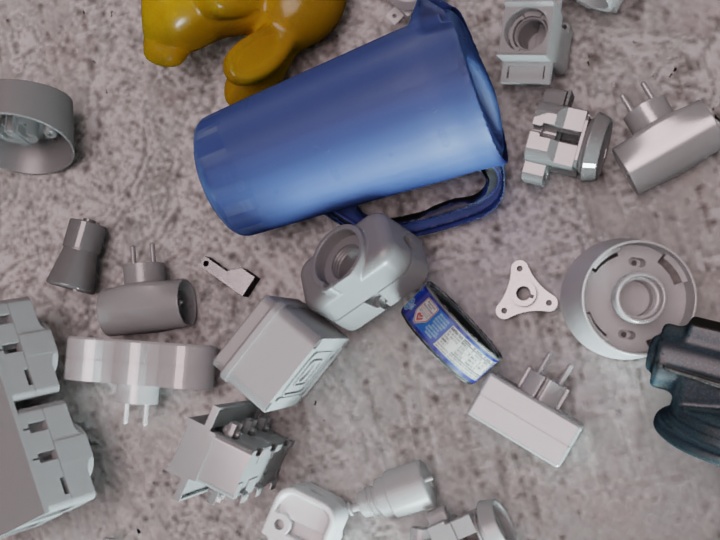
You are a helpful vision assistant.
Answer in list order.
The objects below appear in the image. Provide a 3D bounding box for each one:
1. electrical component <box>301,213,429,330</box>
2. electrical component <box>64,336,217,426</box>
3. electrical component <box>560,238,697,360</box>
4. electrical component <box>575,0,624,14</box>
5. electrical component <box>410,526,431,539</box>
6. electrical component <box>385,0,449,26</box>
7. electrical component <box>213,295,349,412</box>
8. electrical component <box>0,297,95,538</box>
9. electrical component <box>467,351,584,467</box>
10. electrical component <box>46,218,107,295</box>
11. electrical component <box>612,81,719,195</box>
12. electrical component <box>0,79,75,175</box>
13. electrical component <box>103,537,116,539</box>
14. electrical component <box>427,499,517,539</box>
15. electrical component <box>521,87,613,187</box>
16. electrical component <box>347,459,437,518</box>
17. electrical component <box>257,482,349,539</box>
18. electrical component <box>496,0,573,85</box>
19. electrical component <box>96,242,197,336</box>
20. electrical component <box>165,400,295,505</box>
[{"bbox_3d":[0.000,0.000,0.882,0.095,0.059,0.053,-35,45,25],"label":"electrical component"},{"bbox_3d":[-0.194,0.099,0.942,0.138,0.052,0.073,3,85,15],"label":"electrical component"},{"bbox_3d":[0.214,0.022,0.854,0.099,0.064,0.099,0,87,0],"label":"electrical component"},{"bbox_3d":[0.152,-0.272,0.873,0.150,0.089,0.061,30,92,15],"label":"electrical component"},{"bbox_3d":[0.047,0.240,0.873,0.043,0.043,0.062,3,84,14],"label":"electrical component"},{"bbox_3d":[0.047,-0.238,0.913,0.066,0.055,0.048,-45,76,6],"label":"electrical component"},{"bbox_3d":[-0.063,0.067,0.882,0.057,0.113,0.078,40,95,11],"label":"electrical component"},{"bbox_3d":[-0.304,0.129,0.940,0.105,0.060,0.186,-30,77,39],"label":"electrical component"},{"bbox_3d":[0.142,0.103,0.860,0.083,0.047,0.075,30,92,15],"label":"electrical component"},{"bbox_3d":[-0.254,-0.014,0.975,0.044,0.044,0.065,13,83,15],"label":"electrical component"},{"bbox_3d":[0.237,-0.113,0.860,0.077,0.043,0.079,-30,78,10],"label":"electrical component"},{"bbox_3d":[-0.307,-0.131,0.972,0.099,0.099,0.064,-2,78,14],"label":"electrical component"},{"bbox_3d":[-0.224,0.266,0.943,0.035,0.035,0.061,5,84,14],"label":"electrical component"},{"bbox_3d":[0.092,0.214,0.864,0.055,0.048,0.066,-28,79,17],"label":"electrical component"},{"bbox_3d":[0.170,-0.103,0.869,0.057,0.058,0.078,16,89,18],"label":"electrical component"},{"bbox_3d":[0.027,0.184,0.885,0.078,0.040,0.040,-21,80,12],"label":"electrical component"},{"bbox_3d":[-0.051,0.227,0.890,0.054,0.059,0.095,23,91,15],"label":"electrical component"},{"bbox_3d":[0.145,-0.188,0.879,0.042,0.064,0.081,7,86,30],"label":"electrical component"},{"bbox_3d":[-0.190,0.016,0.953,0.077,0.044,0.079,-7,83,13],"label":"electrical component"},{"bbox_3d":[-0.102,0.150,0.878,0.063,0.121,0.078,24,90,12],"label":"electrical component"}]
